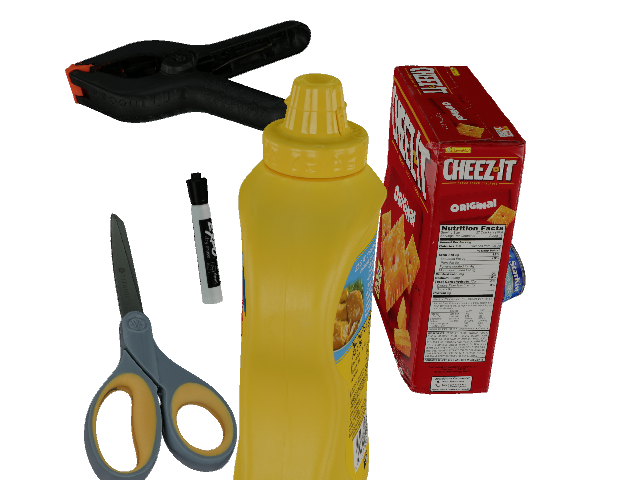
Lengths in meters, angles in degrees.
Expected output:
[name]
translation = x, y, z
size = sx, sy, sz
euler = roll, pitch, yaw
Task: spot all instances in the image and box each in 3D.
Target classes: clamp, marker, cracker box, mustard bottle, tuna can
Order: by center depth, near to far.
[mustard bottle]
translation = -0.005, 0.026, 0.441
size = 0.058, 0.192, 0.096
euler = 8, 25, 11
[clamp]
translation = -0.086, -0.118, 0.741
size = 0.171, 0.039, 0.120
euler = 6, 36, 12
[cracker box]
translation = 0.092, -0.011, 0.843
size = 0.072, 0.214, 0.164
euler = -1, 28, -8
[marker]
translation = -0.107, -0.002, 0.978
size = 0.020, 0.121, 0.020
euler = -6, 11, 1
[tuna can]
translation = 0.191, 0.030, 1.205
size = 0.033, 0.086, 0.086
euler = -24, 9, -21

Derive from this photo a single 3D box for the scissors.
[scissors]
translation = -0.095, 0.064, 0.653
size = 0.096, 0.201, 0.016
euler = 13, -46, -12
